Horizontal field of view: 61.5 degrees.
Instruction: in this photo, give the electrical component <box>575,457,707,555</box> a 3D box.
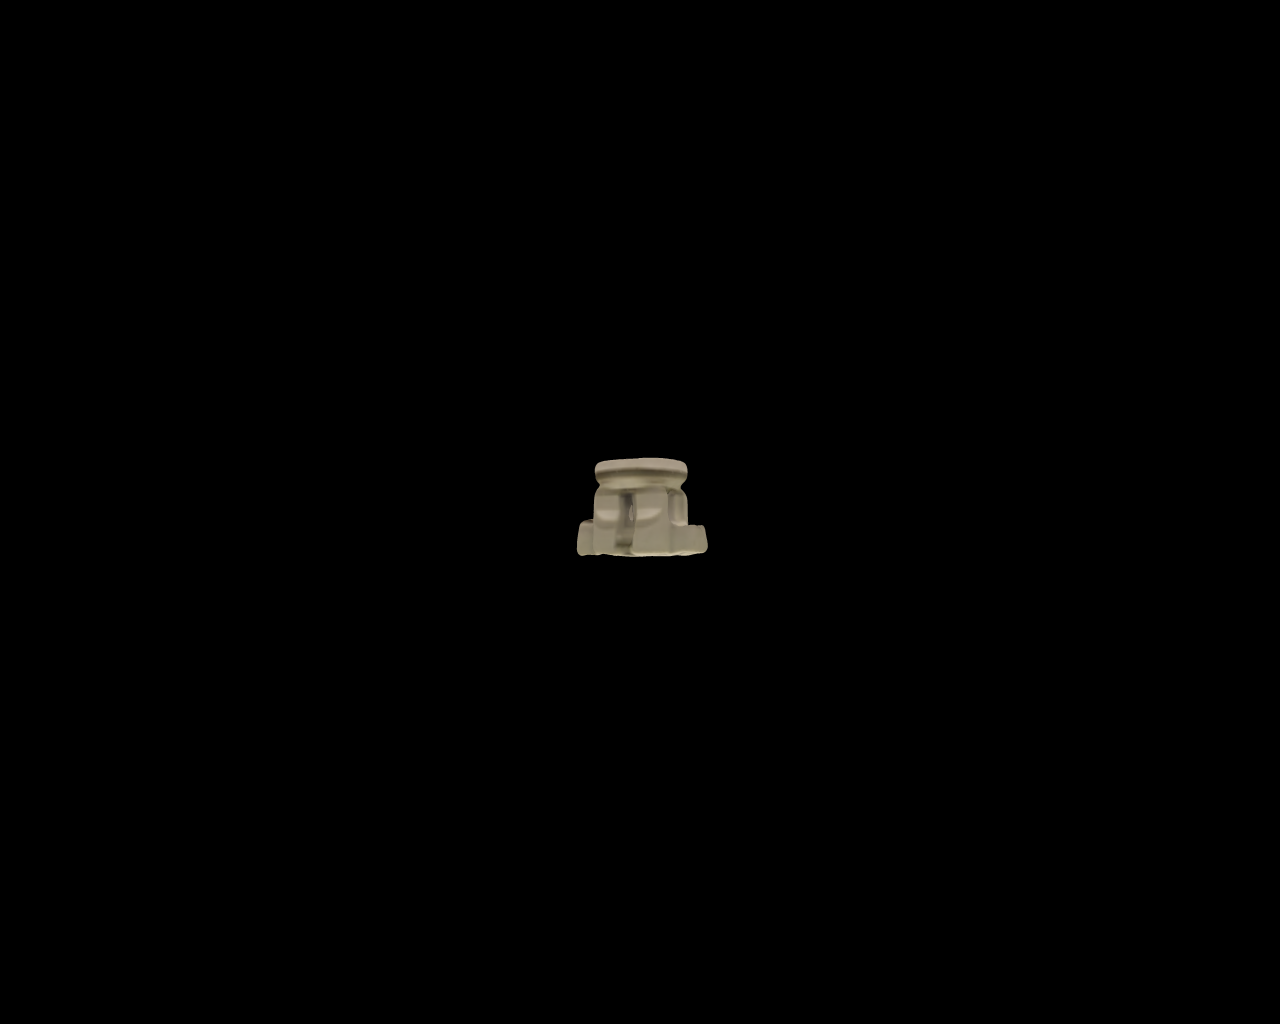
[{"bbox_3d":[0.001,-0.003,0.650,0.078,0.057,0.058,-1,-4,24],"label":"electrical component"}]
